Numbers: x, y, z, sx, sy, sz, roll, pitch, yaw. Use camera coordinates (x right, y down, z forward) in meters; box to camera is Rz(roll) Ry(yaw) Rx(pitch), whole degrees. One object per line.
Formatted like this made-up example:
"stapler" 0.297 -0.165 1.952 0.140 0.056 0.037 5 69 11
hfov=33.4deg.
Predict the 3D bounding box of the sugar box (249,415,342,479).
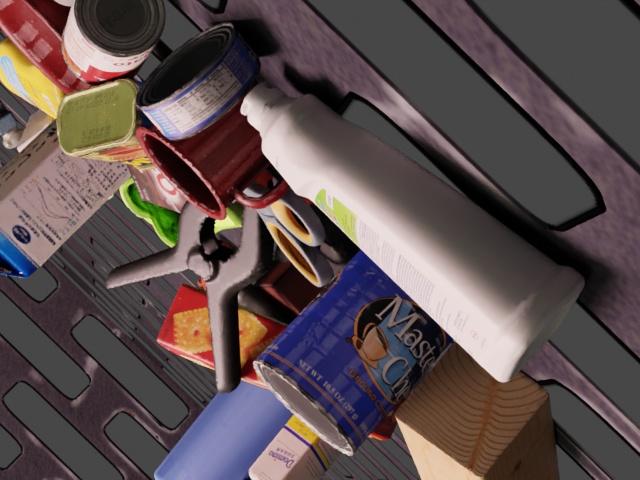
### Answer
"sugar box" 0.000 0.209 1.163 0.048 0.176 0.093 35 163 27

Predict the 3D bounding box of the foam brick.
"foam brick" -0.021 0.044 1.025 0.051 0.053 0.078 47 165 -10

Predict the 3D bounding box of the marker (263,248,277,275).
"marker" -0.056 0.010 1.082 0.020 0.020 0.121 38 163 21

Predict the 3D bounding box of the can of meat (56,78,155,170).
"can of meat" -0.150 -0.094 0.866 0.102 0.057 0.083 -8 172 38

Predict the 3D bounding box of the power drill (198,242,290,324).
"power drill" -0.065 0.098 1.257 0.188 0.057 0.184 37 163 22

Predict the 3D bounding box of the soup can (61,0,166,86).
"soup can" -0.158 -0.160 0.812 0.068 0.068 0.102 47 164 -9

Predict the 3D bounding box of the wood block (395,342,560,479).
"wood block" 0.140 0.182 0.908 0.090 0.090 0.206 33 161 31

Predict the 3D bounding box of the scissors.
"scissors" -0.054 -0.047 0.851 0.202 0.016 0.096 50 159 12

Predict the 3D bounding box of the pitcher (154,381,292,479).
"pitcher" -0.090 0.253 1.373 0.145 0.242 0.149 42 170 -3

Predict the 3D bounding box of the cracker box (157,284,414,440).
"cracker box" -0.031 0.124 1.063 0.214 0.072 0.164 21 173 22

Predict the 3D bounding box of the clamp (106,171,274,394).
"clamp" -0.092 0.029 0.952 0.164 0.036 0.210 46 122 9

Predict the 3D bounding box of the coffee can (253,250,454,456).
"coffee can" 0.033 0.078 0.816 0.103 0.140 0.103 40 164 14

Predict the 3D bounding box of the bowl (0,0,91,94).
"bowl" -0.230 -0.191 0.932 0.162 0.055 0.162 40 164 14

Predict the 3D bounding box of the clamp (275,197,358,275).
"clamp" -0.006 0.001 0.903 0.120 0.039 0.171 29 153 30

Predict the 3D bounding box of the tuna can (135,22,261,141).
"tuna can" -0.082 -0.108 0.727 0.033 0.086 0.086 50 163 -27

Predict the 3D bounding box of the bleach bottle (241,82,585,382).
"bleach bottle" 0.046 -0.020 0.682 0.251 0.068 0.102 42 164 16

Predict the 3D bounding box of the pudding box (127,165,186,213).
"pudding box" -0.142 -0.080 0.975 0.090 0.039 0.113 19 141 40

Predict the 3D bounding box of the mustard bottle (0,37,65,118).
"mustard bottle" -0.291 -0.172 1.125 0.192 0.058 0.096 28 157 42

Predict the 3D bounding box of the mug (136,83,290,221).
"mug" -0.068 -0.069 0.797 0.117 0.081 0.093 37 163 25
